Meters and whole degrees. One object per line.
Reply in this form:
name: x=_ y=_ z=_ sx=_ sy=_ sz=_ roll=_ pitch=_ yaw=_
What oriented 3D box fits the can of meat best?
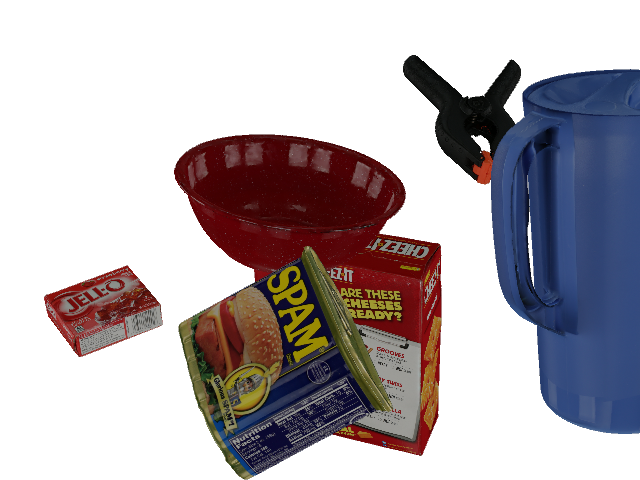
can of meat: x=-0.021 y=0.063 z=0.557 sx=0.084 sy=0.057 sz=0.102 roll=-29 pitch=39 yaw=4

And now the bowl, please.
bowl: x=-0.023 y=-0.020 z=0.751 sx=0.162 sy=0.055 sz=0.162 roll=6 pitch=26 yaw=-3

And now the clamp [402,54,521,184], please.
clamp: x=0.138 y=-0.126 z=1.038 sx=0.120 sy=0.039 sz=0.171 roll=4 pitch=44 yaw=4

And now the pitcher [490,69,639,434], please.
pitcher: x=0.199 y=0.010 z=0.741 sx=0.149 sy=0.243 sz=0.145 roll=1 pitch=21 yaw=14

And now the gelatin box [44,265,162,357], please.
gelatin box: x=-0.205 y=0.065 z=1.005 sx=0.089 sy=0.030 sz=0.073 roll=-20 pitch=40 yaw=-27

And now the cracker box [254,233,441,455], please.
cracker box: x=0.029 y=0.092 z=1.019 sx=0.164 sy=0.214 sz=0.072 roll=10 pitch=36 yaw=19
